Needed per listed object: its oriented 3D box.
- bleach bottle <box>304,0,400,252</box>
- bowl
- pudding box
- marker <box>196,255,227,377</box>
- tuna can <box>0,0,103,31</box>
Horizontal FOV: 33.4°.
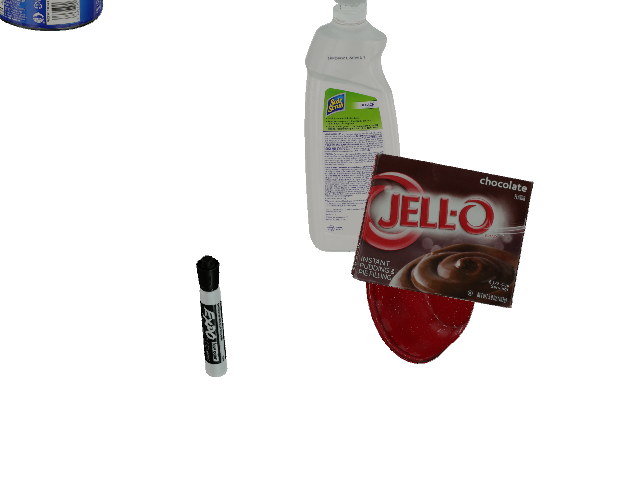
[{"bbox_3d":[0.036,-0.112,1.034,0.102,0.251,0.068,-5,31,-8],"label":"bleach bottle"},{"bbox_3d":[0.124,0.056,1.196,0.055,0.162,0.161,-12,-8,43],"label":"bowl"},{"bbox_3d":[0.085,-0.006,0.748,0.113,0.090,0.039,11,-2,1],"label":"pudding box"},{"bbox_3d":[-0.091,0.064,0.897,0.020,0.121,0.020,-1,35,0],"label":"marker"},{"bbox_3d":[-0.208,-0.191,0.809,0.086,0.034,0.086,5,36,-4],"label":"tuna can"}]
